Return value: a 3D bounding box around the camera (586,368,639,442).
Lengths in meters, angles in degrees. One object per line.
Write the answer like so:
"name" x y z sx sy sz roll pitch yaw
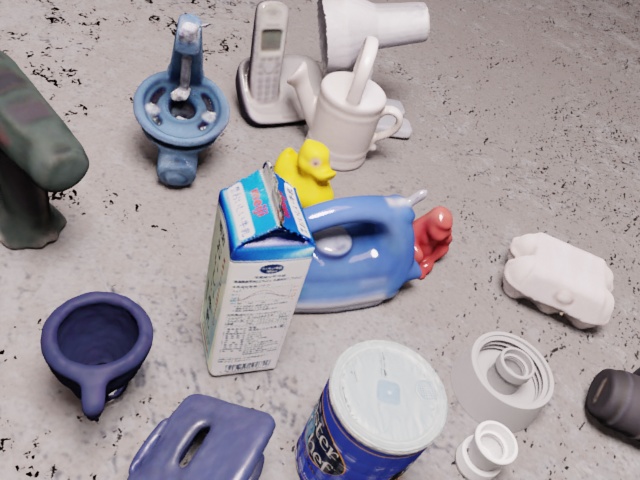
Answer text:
"camera" 0.389 0.183 0.658 0.136 0.101 0.143 23 45 3

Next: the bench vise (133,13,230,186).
"bench vise" -0.188 -0.210 0.748 0.122 0.220 0.207 -9 51 -26

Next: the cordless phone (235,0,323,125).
"cordless phone" -0.051 -0.274 0.882 0.148 0.185 0.094 -16 54 -30

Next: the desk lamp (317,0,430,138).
"desk lamp" 0.076 -0.286 0.918 0.203 0.213 0.118 4 47 -16

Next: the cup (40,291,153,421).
"cup" -0.199 0.119 0.518 0.092 0.095 0.117 1 48 -18

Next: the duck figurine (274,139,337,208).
"duck figurine" -0.016 -0.103 0.801 0.078 0.086 0.104 -25 60 -36

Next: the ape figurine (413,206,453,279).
"ape figurine" 0.146 -0.006 0.760 0.078 0.092 0.076 -4 49 -22

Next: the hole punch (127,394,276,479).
"hole punch" -0.103 0.189 0.488 0.101 0.091 0.109 26 45 7

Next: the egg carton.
"egg carton" 0.324 0.055 0.780 0.150 0.069 0.107 24 45 4

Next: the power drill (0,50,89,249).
"power drill" -0.332 -0.100 0.601 0.229 0.208 0.076 37 47 17

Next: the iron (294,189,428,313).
"iron" 0.006 0.002 0.668 0.259 0.141 0.118 -8 51 -25

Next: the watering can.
"watering can" 0.038 -0.207 0.842 0.173 0.194 0.100 2 47 -17
